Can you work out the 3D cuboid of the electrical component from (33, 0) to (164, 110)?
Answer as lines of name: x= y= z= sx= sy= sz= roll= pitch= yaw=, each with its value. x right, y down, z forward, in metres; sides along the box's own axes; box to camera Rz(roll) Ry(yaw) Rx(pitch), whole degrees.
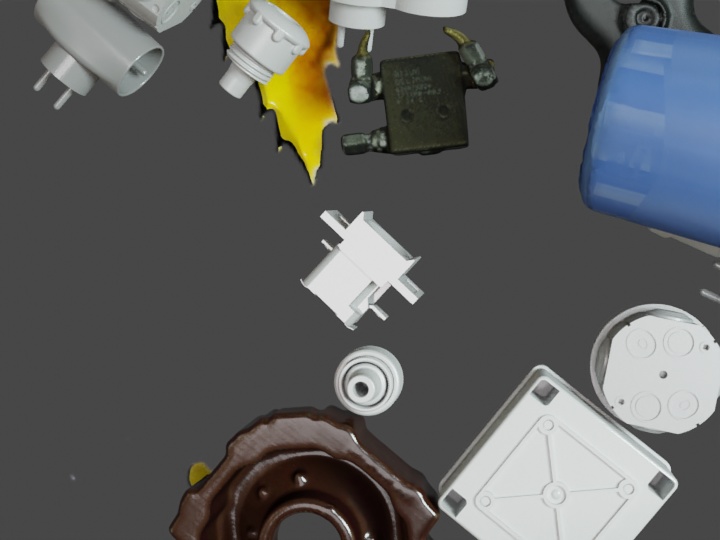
electrical component: x=-0.184 y=-0.143 z=0.714 sx=0.077 sy=0.044 sz=0.079 roll=42 pitch=96 yaw=4

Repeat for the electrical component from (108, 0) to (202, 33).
electrical component: x=-0.127 y=-0.196 z=0.688 sx=0.051 sy=0.080 sz=0.080 roll=38 pitch=96 yaw=0

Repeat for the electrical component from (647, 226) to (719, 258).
electrical component: x=0.209 y=-0.033 z=0.670 sx=0.046 sy=0.040 sz=0.040 roll=26 pitch=95 yaw=1

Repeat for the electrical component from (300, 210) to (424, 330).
electrical component: x=0.000 y=0.000 z=0.697 sx=0.081 sy=0.042 sz=0.063 roll=44 pitch=98 yaw=4

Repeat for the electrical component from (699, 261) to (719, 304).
electrical component: x=0.250 y=0.021 z=0.663 sx=0.079 sy=0.044 sz=0.077 roll=25 pitch=95 yaw=6

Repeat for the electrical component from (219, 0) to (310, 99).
electrical component: x=-0.067 y=-0.141 z=0.700 sx=0.048 sy=0.048 sz=0.062 roll=41 pitch=103 yaw=4

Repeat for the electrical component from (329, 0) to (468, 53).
electrical component: x=0.000 y=-0.176 z=0.687 sx=0.138 sy=0.052 sz=0.073 roll=10 pitch=118 yaw=7

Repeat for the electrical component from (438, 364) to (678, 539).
electrical component: x=0.122 y=0.135 z=0.678 sx=0.109 sy=0.056 sz=0.108 roll=39 pitch=96 yaw=5

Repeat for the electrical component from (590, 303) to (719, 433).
electrical component: x=0.185 y=0.062 z=0.670 sx=0.080 sy=0.051 sz=0.080 roll=0 pitch=92 yaw=8

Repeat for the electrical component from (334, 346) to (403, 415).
electrical component: x=0.004 y=0.072 z=0.688 sx=0.043 sy=0.062 sz=0.043 roll=0 pitch=92 yaw=7
